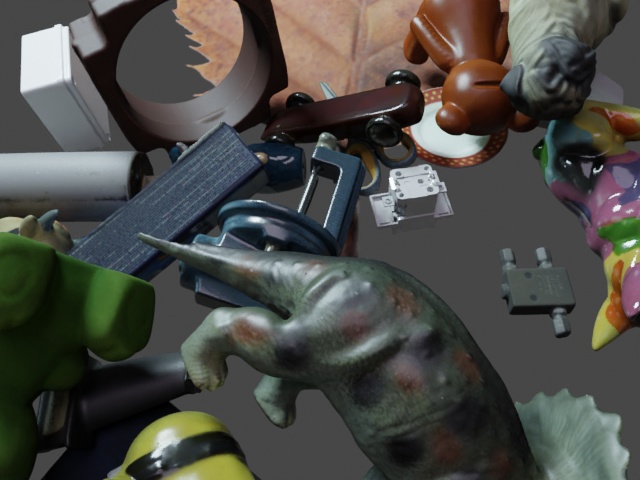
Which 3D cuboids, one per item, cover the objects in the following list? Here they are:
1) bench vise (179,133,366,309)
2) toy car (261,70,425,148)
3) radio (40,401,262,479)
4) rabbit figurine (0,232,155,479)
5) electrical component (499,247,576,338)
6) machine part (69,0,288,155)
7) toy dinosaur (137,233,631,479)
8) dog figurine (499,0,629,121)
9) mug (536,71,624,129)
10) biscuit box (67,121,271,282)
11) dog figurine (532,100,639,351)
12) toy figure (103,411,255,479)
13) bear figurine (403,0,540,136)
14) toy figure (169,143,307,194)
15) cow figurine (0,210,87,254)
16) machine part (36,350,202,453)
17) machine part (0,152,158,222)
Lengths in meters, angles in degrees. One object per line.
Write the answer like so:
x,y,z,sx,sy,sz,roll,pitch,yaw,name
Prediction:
-0.002,0.003,0.504,0.224,0.128,0.240,14,63,9,bench vise
0.022,-0.134,0.606,0.202,0.053,0.089,-4,54,34,toy car
-0.096,0.222,0.394,0.230,0.073,0.131,30,65,23,radio
-0.220,0.086,0.356,0.159,0.121,0.170,5,72,33,rabbit figurine
0.206,0.049,0.515,0.063,0.021,0.094,-3,58,2,electrical component
-0.148,-0.202,0.592,0.201,0.201,0.087,-28,53,-10,machine part
0.047,0.095,0.359,0.192,0.131,0.405,-39,82,1,toy dinosaur
0.251,-0.195,0.544,0.172,0.121,0.190,11,80,-33,dog figurine
0.289,-0.169,0.626,0.107,0.080,0.109,22,46,8,mug
-0.146,-0.023,0.525,0.203,0.059,0.063,-40,82,-3,biscuit box
0.273,-0.012,0.496,0.192,0.108,0.219,25,61,15,dog figurine
-0.058,0.182,0.319,0.089,0.082,0.180,-23,40,-36,toy figure
0.168,-0.189,0.609,0.120,0.132,0.196,-7,74,0,bear figurine
-0.093,-0.082,0.594,0.155,0.064,0.058,1,55,7,toy figure
-0.284,0.053,0.509,0.127,0.085,0.195,-26,56,-6,cow figurine
-0.150,0.111,0.406,0.139,0.039,0.084,-18,42,0,machine part
-0.274,-0.058,0.584,0.243,0.079,0.079,-1,57,4,machine part
